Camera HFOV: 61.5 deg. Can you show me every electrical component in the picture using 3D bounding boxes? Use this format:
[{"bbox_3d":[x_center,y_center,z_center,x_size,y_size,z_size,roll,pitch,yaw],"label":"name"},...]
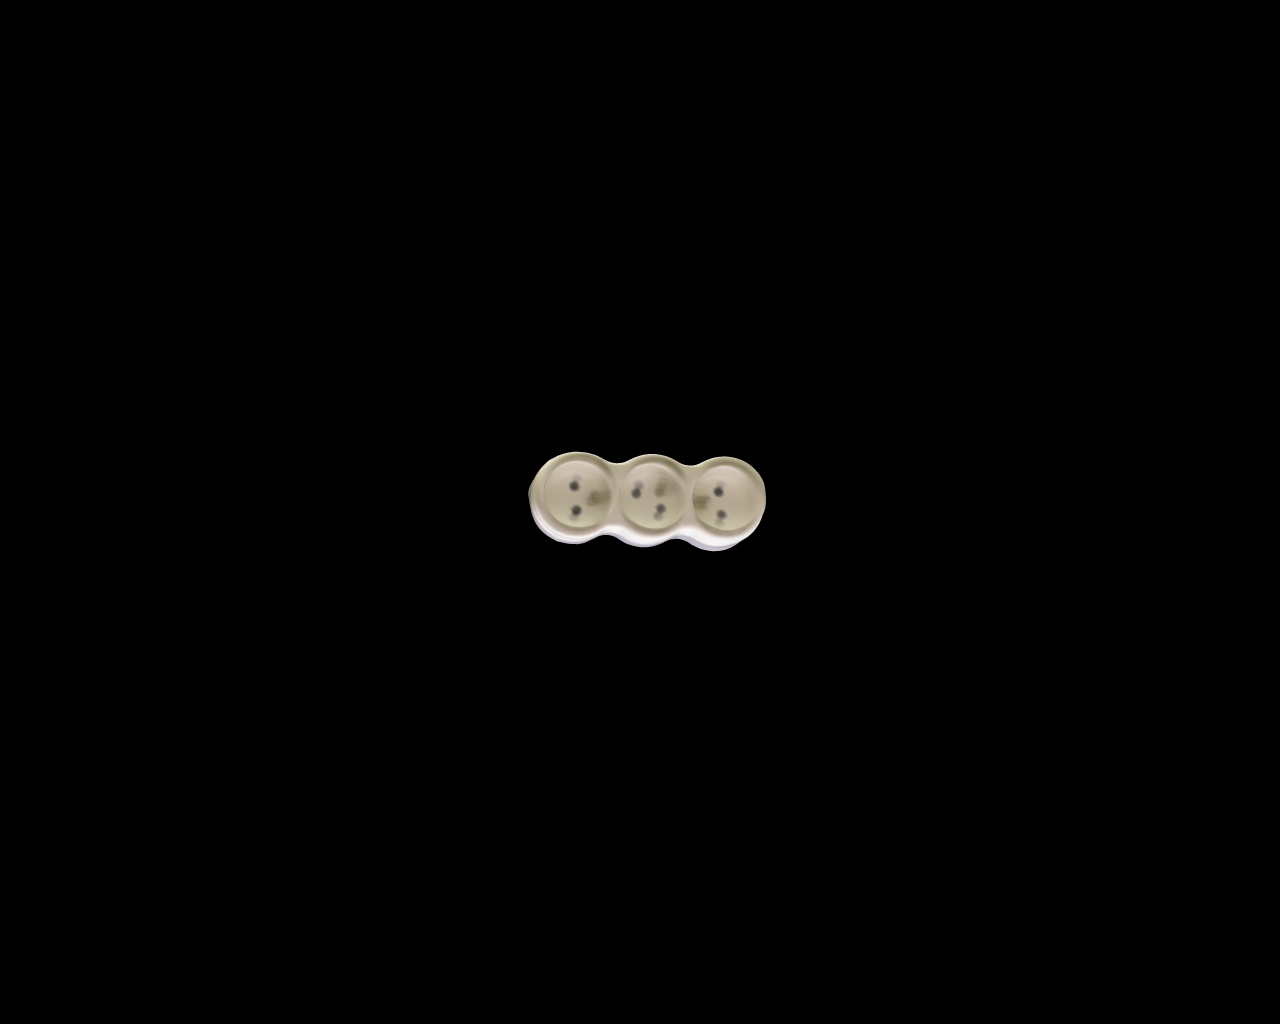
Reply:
[{"bbox_3d":[0.001,-0.003,0.650,0.138,0.052,0.073,2,-11,-12],"label":"electrical component"}]
